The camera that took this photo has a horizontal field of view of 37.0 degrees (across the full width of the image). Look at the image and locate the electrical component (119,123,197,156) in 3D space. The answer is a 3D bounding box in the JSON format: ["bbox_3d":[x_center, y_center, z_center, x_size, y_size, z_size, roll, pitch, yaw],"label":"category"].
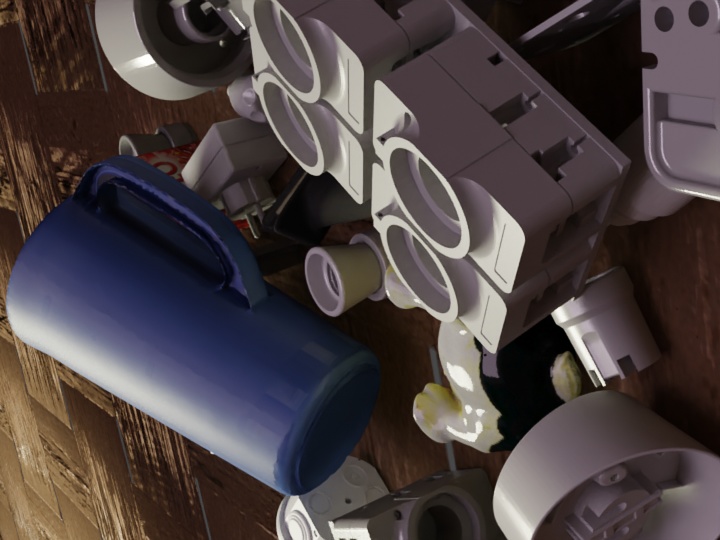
[{"bbox_3d":[-0.168,-0.098,0.903,0.045,0.055,0.045,37,136,46],"label":"electrical component"}]

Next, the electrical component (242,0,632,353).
[{"bbox_3d":[0.020,-0.063,0.469,0.186,0.060,0.105,49,161,23],"label":"electrical component"}]

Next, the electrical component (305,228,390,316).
[{"bbox_3d":[0.000,0.000,0.671,0.045,0.055,0.045,37,136,46],"label":"electrical component"}]

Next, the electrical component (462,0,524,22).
[{"bbox_3d":[0.023,-0.177,0.518,0.121,0.079,0.063,48,122,36],"label":"electrical component"}]

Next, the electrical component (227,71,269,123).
[{"bbox_3d":[-0.076,-0.122,0.752,0.061,0.035,0.035,25,127,56],"label":"electrical component"}]

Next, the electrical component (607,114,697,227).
[{"bbox_3d":[0.122,-0.040,0.454,0.040,0.040,0.078,63,151,15],"label":"electrical component"}]

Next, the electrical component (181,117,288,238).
[{"bbox_3d":[-0.086,-0.061,0.789,0.083,0.047,0.075,-39,72,58],"label":"electrical component"}]

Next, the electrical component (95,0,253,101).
[{"bbox_3d":[-0.115,-0.170,0.722,0.060,0.108,0.108,5,110,52],"label":"electrical component"}]

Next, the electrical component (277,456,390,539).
[{"bbox_3d":[-0.016,0.178,0.779,0.080,0.080,0.051,56,143,25],"label":"electrical component"}]

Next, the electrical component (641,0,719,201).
[{"bbox_3d":[0.140,-0.078,0.381,0.054,0.059,0.095,23,126,54],"label":"electrical component"}]

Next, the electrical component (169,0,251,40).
[{"bbox_3d":[-0.057,-0.185,0.645,0.063,0.078,0.121,49,158,-21],"label":"electrical component"}]

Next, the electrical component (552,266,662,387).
[{"bbox_3d":[0.116,0.027,0.506,0.046,0.040,0.040,64,151,3],"label":"electrical component"}]

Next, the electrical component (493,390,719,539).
[{"bbox_3d":[0.115,0.107,0.498,0.064,0.099,0.099,46,143,48],"label":"electrical component"}]

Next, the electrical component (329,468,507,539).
[{"bbox_3d":[0.056,0.208,0.660,0.062,0.089,0.150,-26,84,61],"label":"electrical component"}]
